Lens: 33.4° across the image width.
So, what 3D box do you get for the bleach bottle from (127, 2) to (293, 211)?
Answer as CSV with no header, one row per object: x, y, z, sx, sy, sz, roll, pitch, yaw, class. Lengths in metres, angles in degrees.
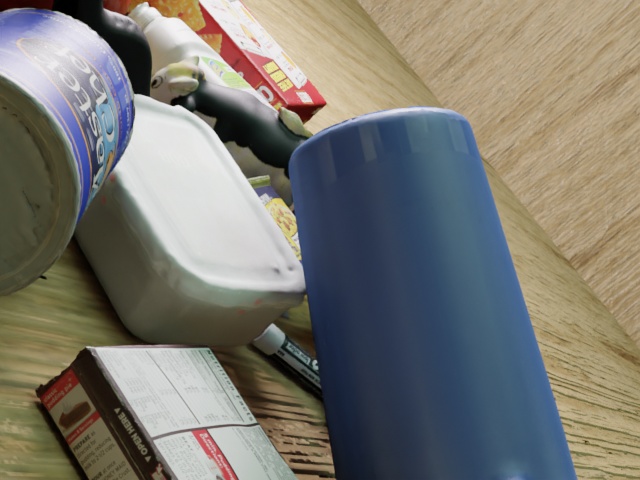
-0.078,-0.113,0.953,0.251,0.068,0.102,47,14,5,bleach bottle

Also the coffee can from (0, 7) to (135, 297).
-0.147,-0.046,0.491,0.102,0.103,0.140,45,15,-14,coffee can

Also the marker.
0.001,0.095,0.723,0.121,0.020,0.020,41,16,-25,marker

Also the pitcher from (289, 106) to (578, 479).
0.053,0.058,0.602,0.144,0.149,0.243,8,68,-61,pitcher

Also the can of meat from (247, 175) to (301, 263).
-0.042,0.005,0.760,0.084,0.057,0.102,51,15,3,can of meat

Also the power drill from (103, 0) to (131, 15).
-0.188,-0.242,0.702,0.187,0.057,0.184,35,33,-26,power drill

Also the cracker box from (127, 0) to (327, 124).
-0.102,-0.196,1.078,0.214,0.072,0.164,50,16,3,cracker box

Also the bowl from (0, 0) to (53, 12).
-0.223,-0.229,0.755,0.162,0.055,0.162,33,36,-29,bowl

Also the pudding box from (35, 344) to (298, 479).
-0.067,0.093,0.497,0.090,0.039,0.113,52,13,19,pudding box

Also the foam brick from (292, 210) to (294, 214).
-0.005,0.001,0.835,0.053,0.078,0.051,48,15,6,foam brick

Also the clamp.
-0.146,-0.117,0.619,0.036,0.164,0.209,47,3,24,clamp
